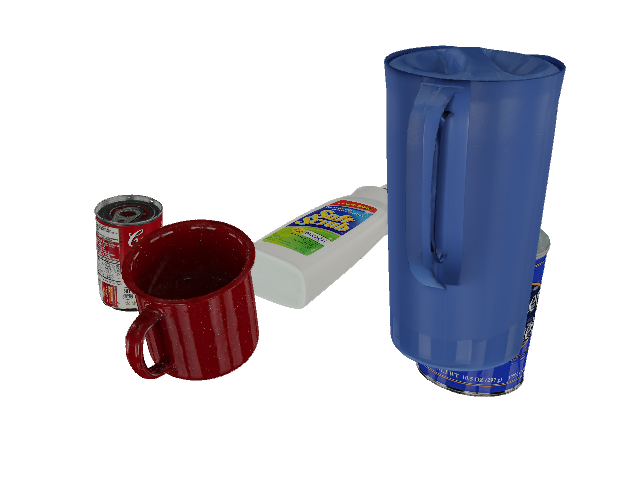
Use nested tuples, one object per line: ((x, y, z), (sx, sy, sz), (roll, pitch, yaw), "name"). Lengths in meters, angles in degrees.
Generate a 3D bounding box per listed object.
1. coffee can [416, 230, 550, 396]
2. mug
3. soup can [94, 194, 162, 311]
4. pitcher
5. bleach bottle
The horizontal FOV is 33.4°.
((0.147, 0.056, 0.977), (0.103, 0.140, 0.103), (5, 23, -2), "coffee can")
((-0.094, 0.051, 0.750), (0.093, 0.081, 0.117), (16, 43, 26), "mug")
((-0.195, 0.013, 1.093), (0.068, 0.102, 0.068), (2, 26, -1), "soup can")
((0.107, -0.023, 0.822), (0.149, 0.243, 0.145), (-7, 22, -19), "pitcher")
((0.013, -0.009, 1.306), (0.103, 0.068, 0.250), (20, 37, 29), "bleach bottle")
